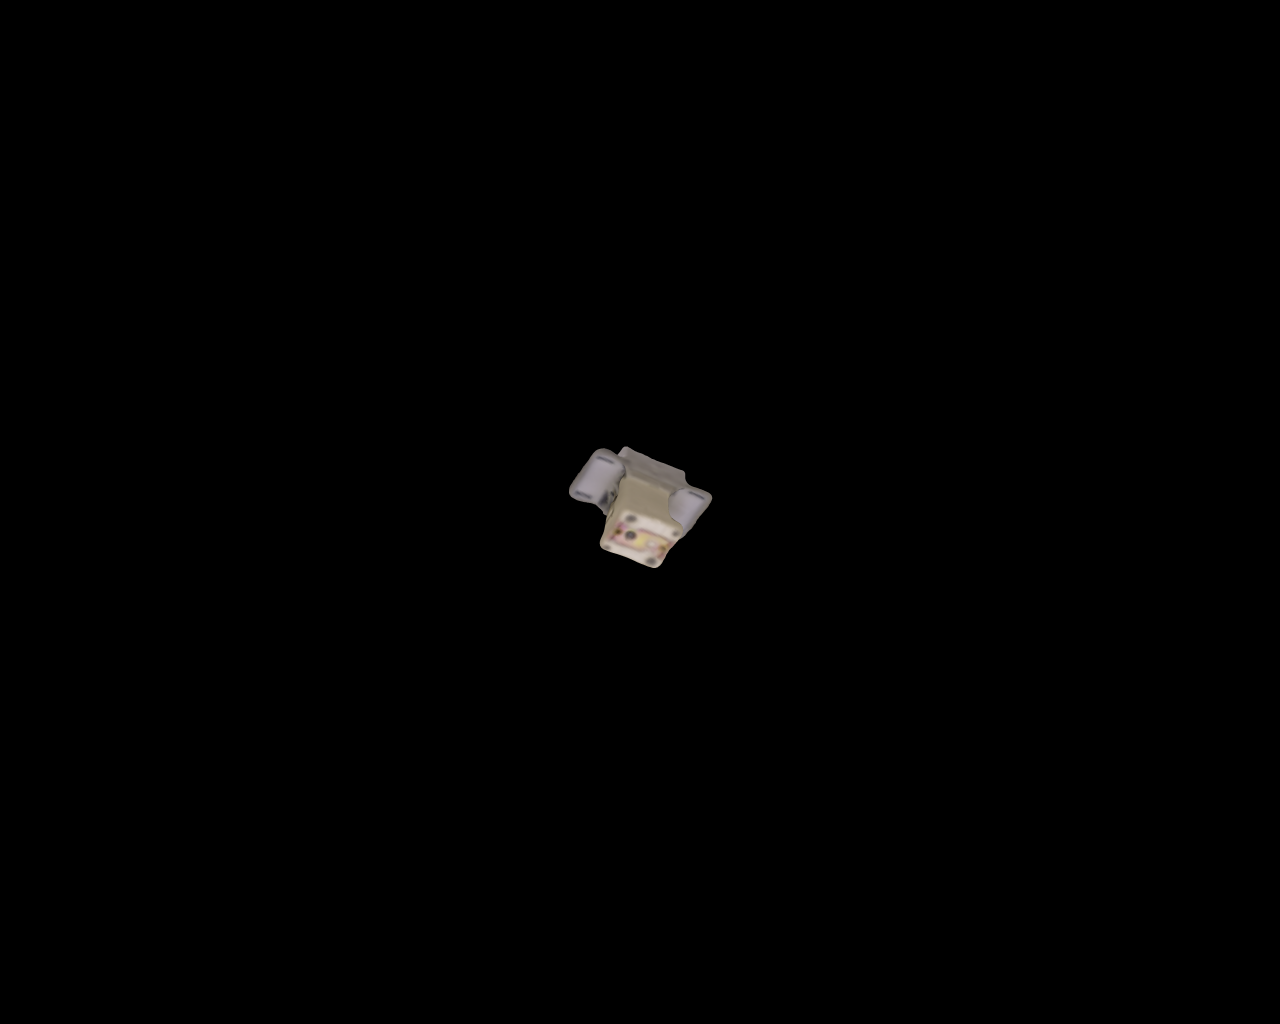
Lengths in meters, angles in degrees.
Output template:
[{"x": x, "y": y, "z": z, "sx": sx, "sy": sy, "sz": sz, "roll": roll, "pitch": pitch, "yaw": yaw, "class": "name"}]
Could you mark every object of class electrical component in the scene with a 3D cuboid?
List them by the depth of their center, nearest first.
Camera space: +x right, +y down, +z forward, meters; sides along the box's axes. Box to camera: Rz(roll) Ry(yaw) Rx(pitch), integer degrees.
[{"x": 0.001, "y": -0.003, "z": 0.650, "sx": 0.081, "sy": 0.042, "sz": 0.064, "roll": 22, "pitch": 38, "yaw": -18, "class": "electrical component"}]
